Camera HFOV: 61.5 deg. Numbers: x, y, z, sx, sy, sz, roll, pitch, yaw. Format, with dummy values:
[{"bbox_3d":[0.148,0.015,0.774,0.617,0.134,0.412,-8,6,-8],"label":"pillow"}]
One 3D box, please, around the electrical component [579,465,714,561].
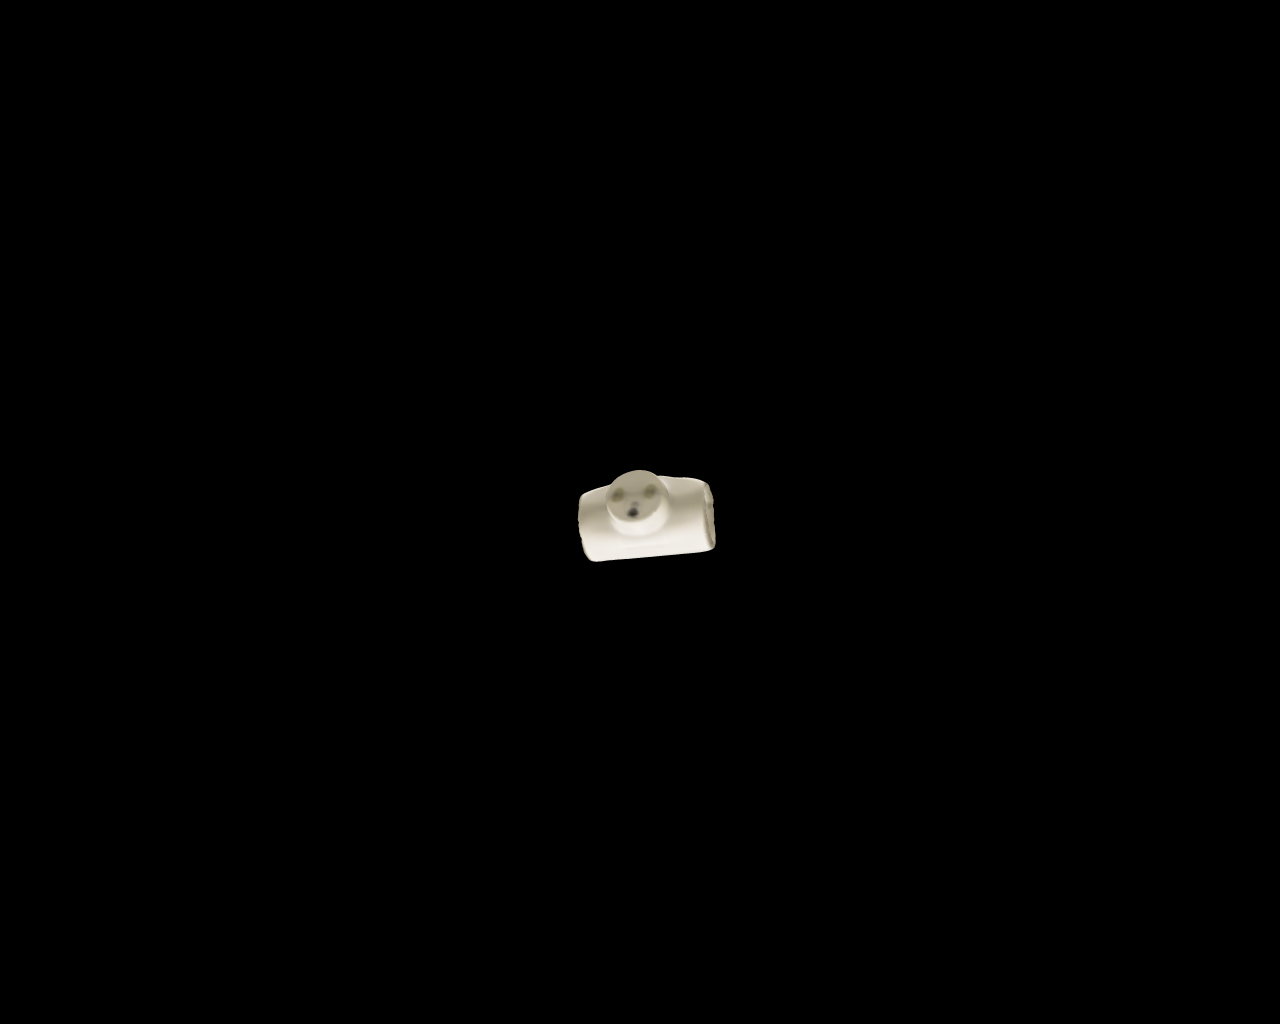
[{"bbox_3d":[0.001,-0.003,0.650,0.077,0.043,0.079,-6,-28,12],"label":"electrical component"}]
